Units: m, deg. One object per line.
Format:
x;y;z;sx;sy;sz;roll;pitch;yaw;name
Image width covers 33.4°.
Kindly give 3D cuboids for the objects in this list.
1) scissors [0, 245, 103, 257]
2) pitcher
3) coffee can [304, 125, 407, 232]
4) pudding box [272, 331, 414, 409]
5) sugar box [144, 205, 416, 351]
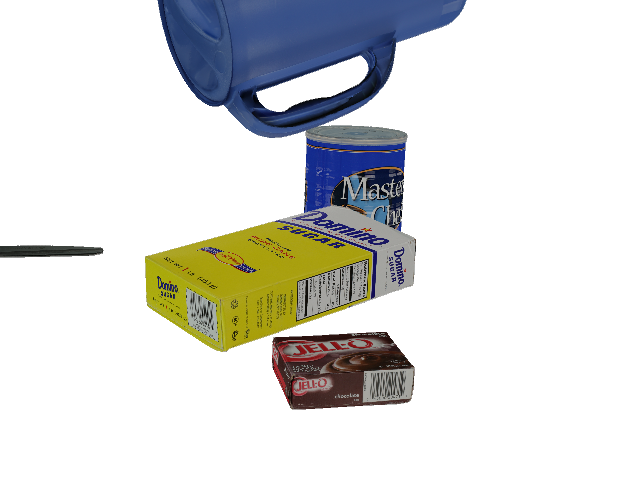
-0.289;0.016;0.873;0.202;0.016;0.096;5;23;5;scissors
0.002;-0.192;0.870;0.242;0.149;0.145;-20;37;-24;pitcher
0.034;-0.042;1.090;0.103;0.140;0.103;2;13;-1;coffee can
0.018;0.115;0.962;0.113;0.039;0.090;0;17;-13;pudding box
-0.026;0.021;0.759;0.175;0.048;0.093;-20;31;-36;sugar box
